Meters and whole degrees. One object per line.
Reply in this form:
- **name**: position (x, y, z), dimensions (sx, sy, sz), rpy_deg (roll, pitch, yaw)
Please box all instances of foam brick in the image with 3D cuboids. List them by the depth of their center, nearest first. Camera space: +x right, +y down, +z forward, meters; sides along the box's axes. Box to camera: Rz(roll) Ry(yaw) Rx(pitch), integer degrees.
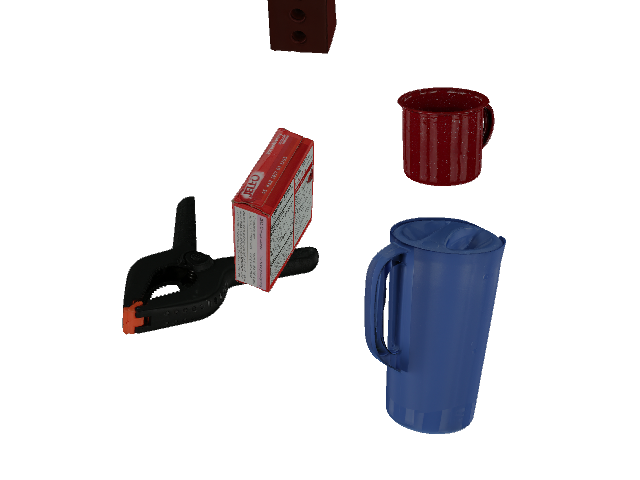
- **foam brick**: position (-0.016, -0.207, 0.916), dimensions (0.053, 0.078, 0.051), rpy_deg (5, 45, 8)

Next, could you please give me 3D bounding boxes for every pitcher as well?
- **pitcher**: position (0.130, 0.102, 1.260), dimensions (0.149, 0.243, 0.145), rpy_deg (7, 19, 10)

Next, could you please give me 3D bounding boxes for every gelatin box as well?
- **gelatin box**: position (-0.032, -0.020, 0.726), dimensions (0.030, 0.073, 0.089), rpy_deg (20, -36, 13)

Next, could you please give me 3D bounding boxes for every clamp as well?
- **clamp**: position (-0.125, 0.024, 1.019), dimensions (0.165, 0.036, 0.209), rpy_deg (26, 37, 28)

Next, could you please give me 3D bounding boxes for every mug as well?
- **mug**: position (0.136, -0.110, 1.111), dimensions (0.117, 0.081, 0.093), rpy_deg (-20, 30, -35)
